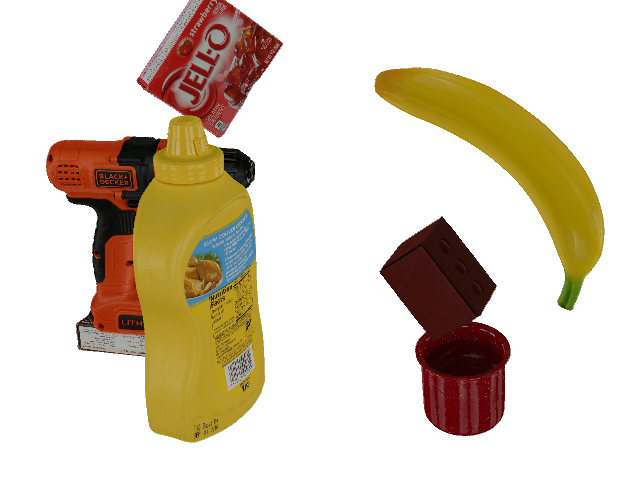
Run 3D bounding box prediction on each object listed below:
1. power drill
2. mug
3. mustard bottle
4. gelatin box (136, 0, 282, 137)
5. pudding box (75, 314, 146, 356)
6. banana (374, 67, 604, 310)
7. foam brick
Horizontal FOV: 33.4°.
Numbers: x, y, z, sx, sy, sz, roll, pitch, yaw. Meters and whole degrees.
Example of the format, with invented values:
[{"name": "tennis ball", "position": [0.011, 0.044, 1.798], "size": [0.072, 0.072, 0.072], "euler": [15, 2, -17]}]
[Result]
[{"name": "power drill", "position": [-0.147, -0.004, 0.966], "size": [0.184, 0.188, 0.057], "euler": [4, 27, 8]}, {"name": "mug", "position": [0.147, 0.134, 1.075], "size": [0.093, 0.081, 0.117], "euler": [8, 35, 22]}, {"name": "mustard bottle", "position": [-0.074, 0.019, 0.647], "size": [0.058, 0.192, 0.096], "euler": [11, 26, 27]}, {"name": "gelatin box", "position": [-0.083, -0.134, 0.805], "size": [0.073, 0.089, 0.030], "euler": [32, 5, -32]}, {"name": "pudding box", "position": [-0.224, 0.106, 1.286], "size": [0.114, 0.039, 0.090], "euler": [2, 15, 15]}, {"name": "banana", "position": [0.118, -0.050, 0.679], "size": [0.070, 0.198, 0.037], "euler": [-41, -7, 12]}, {"name": "foam brick", "position": [0.097, 0.032, 0.879], "size": [0.051, 0.078, 0.052], "euler": [-34, 8, 36]}]
